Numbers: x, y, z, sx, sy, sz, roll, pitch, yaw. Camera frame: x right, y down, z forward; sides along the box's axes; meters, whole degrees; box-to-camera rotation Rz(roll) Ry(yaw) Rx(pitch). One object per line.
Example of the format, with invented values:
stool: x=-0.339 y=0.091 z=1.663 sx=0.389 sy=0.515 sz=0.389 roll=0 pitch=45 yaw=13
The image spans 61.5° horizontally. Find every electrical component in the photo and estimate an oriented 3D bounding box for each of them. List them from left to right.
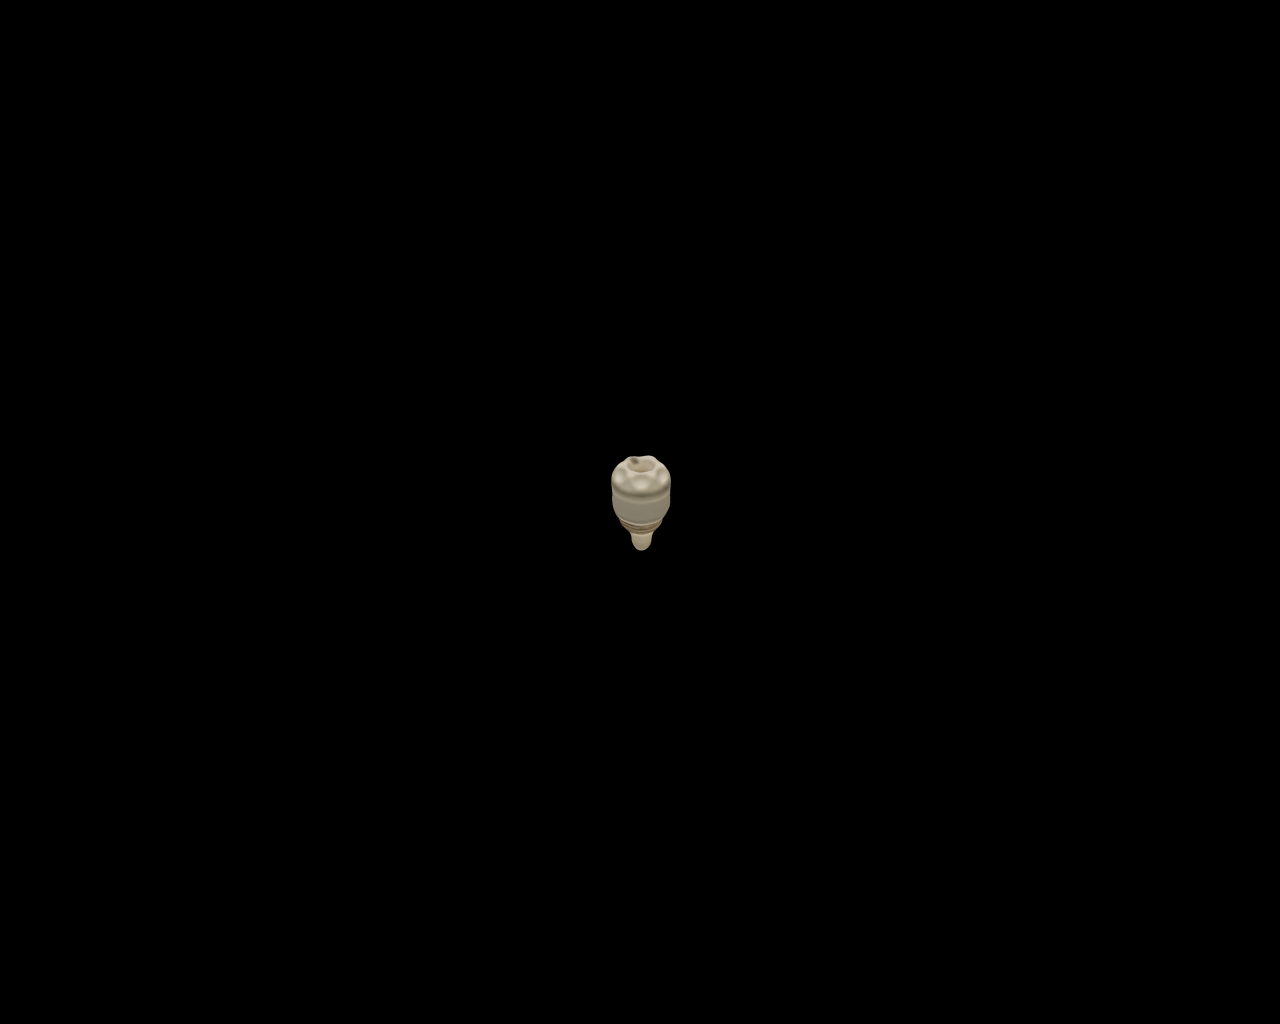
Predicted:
electrical component: x=0.001 y=-0.003 z=0.650 sx=0.035 sy=0.061 sz=0.035 roll=0 pitch=33 yaw=0
